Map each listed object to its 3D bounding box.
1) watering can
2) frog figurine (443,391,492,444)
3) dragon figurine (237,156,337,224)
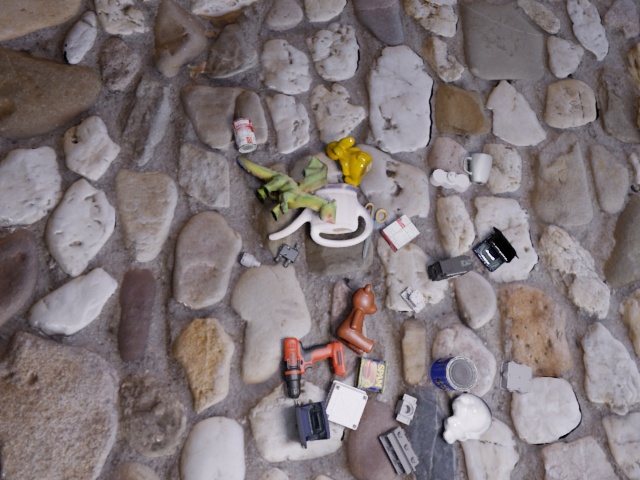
[{"bbox_3d":[0.005,-0.087,1.735,0.348,0.102,0.228,2,71,0],"label":"watering can"},{"bbox_3d":[0.449,0.559,1.598,0.161,0.122,0.136,-27,99,-28],"label":"frog figurine"},{"bbox_3d":[-0.087,-0.196,1.722,0.244,0.119,0.416,-29,63,-16],"label":"dragon figurine"}]
